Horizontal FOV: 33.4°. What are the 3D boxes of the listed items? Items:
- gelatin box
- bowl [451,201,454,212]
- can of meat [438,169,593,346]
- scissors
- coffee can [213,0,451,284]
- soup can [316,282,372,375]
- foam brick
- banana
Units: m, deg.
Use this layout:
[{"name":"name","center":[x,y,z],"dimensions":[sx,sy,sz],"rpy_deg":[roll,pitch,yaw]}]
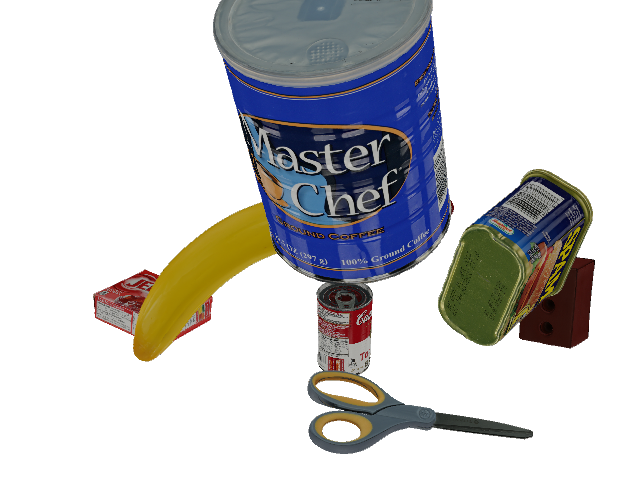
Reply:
[{"name":"gelatin box","center":[-0.160,0.063,1.020],"dimensions":[0.089,0.030,0.073],"rpy_deg":[20,28,29]},{"name":"bowl","center":[0.057,-0.020,1.119],"dimensions":[0.162,0.055,0.162],"rpy_deg":[4,21,-2]},{"name":"can of meat","center":[0.132,0.014,0.733],"dimensions":[0.057,0.102,0.083],"rpy_deg":[36,48,23]},{"name":"scissors","center":[0.077,0.166,0.930],"dimensions":[0.202,0.016,0.096],"rpy_deg":[18,42,14]},{"name":"coffee can","center":[0.011,-0.061,0.541],"dimensions":[0.103,0.102,0.140],"rpy_deg":[0,-43,12]},{"name":"soup can","center":[0.029,0.108,1.308],"dimensions":[0.068,0.102,0.068],"rpy_deg":[0,29,0]},{"name":"foam brick","center":[0.221,0.055,0.996],"dimensions":[0.053,0.078,0.051],"rpy_deg":[9,14,31]},{"name":"banana","center":[-0.060,0.019,0.754],"dimensions":[0.198,0.069,0.037],"rpy_deg":[-27,13,9]}]
